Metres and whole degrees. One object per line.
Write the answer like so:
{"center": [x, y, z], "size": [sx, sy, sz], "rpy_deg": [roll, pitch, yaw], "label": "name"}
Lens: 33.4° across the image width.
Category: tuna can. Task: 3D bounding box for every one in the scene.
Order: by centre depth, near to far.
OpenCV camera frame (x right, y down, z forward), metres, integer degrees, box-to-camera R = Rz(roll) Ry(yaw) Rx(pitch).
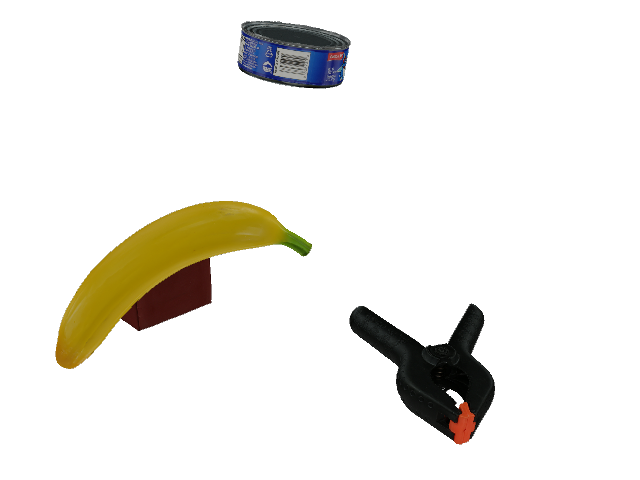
{"center": [-0.021, -0.145, 0.830], "size": [0.086, 0.034, 0.086], "rpy_deg": [8, 21, -3], "label": "tuna can"}

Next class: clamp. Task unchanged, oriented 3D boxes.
{"center": [0.105, 0.101, 0.888], "size": [0.120, 0.039, 0.171], "rpy_deg": [-10, 35, -15], "label": "clamp"}

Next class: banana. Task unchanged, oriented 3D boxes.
{"center": [-0.108, 0.022, 0.734], "size": [0.198, 0.069, 0.037], "rpy_deg": [-25, 10, 6], "label": "banana"}

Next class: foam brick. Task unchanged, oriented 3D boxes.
{"center": [-0.142, 0.036, 0.936], "size": [0.078, 0.051, 0.053], "rpy_deg": [-20, 30, -33], "label": "foam brick"}
